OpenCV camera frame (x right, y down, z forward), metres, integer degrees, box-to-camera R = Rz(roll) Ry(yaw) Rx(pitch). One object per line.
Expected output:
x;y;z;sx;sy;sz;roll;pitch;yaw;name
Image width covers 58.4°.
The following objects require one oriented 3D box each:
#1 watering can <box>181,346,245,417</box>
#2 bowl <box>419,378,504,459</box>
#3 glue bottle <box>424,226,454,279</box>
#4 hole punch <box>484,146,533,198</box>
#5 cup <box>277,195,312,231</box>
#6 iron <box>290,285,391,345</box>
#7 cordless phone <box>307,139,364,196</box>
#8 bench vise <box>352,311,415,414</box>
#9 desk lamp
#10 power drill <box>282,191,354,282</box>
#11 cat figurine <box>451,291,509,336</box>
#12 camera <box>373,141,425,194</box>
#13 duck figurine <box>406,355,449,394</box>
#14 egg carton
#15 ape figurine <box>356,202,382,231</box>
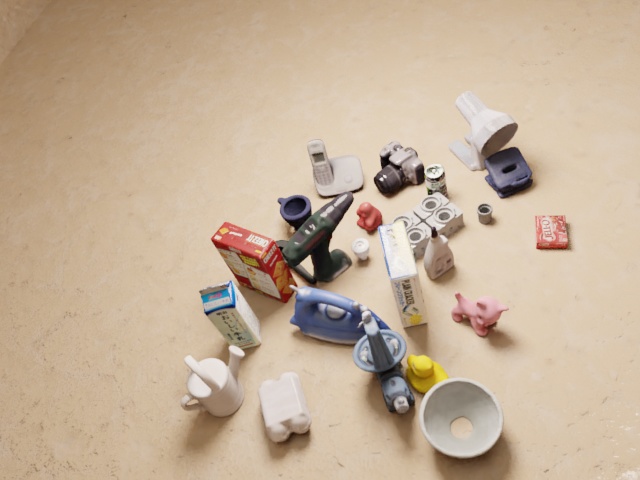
-0.248;0.316;1.312;0.100;0.194;0.173;14;58;26;watering can
0.291;0.375;1.180;0.167;0.075;0.167;-8;51;11;bowl
0.285;0.023;1.395;0.078;0.173;0.037;-33;51;-9;glue bottle
0.509;-0.185;1.544;0.108;0.091;0.101;-24;50;-3;hole punch
-0.069;-0.072;1.629;0.117;0.095;0.092;28;65;33;cup
0.047;0.169;1.373;0.257;0.142;0.119;9;56;23;iron
0.042;-0.221;1.653;0.147;0.185;0.094;-13;50;7;cordless phone
0.147;0.254;1.224;0.121;0.220;0.206;-35;51;-11;bench vise
0.437;-0.292;1.571;0.118;0.214;0.202;-30;50;-7;desk lamp
0.013;0.005;1.469;0.230;0.209;0.075;-39;52;-15;power drill
0.360;0.156;1.303;0.127;0.118;0.067;29;66;33;cat figurine
0.211;-0.208;1.648;0.137;0.101;0.142;-36;51;-12;camera
0.234;0.289;1.258;0.104;0.086;0.078;28;65;33;duck figurine
-0.082;0.377;1.295;0.107;0.069;0.150;-22;50;-1;egg carton
0.130;-0.071;1.570;0.076;0.092;0.077;-12;50;8;ape figurine
